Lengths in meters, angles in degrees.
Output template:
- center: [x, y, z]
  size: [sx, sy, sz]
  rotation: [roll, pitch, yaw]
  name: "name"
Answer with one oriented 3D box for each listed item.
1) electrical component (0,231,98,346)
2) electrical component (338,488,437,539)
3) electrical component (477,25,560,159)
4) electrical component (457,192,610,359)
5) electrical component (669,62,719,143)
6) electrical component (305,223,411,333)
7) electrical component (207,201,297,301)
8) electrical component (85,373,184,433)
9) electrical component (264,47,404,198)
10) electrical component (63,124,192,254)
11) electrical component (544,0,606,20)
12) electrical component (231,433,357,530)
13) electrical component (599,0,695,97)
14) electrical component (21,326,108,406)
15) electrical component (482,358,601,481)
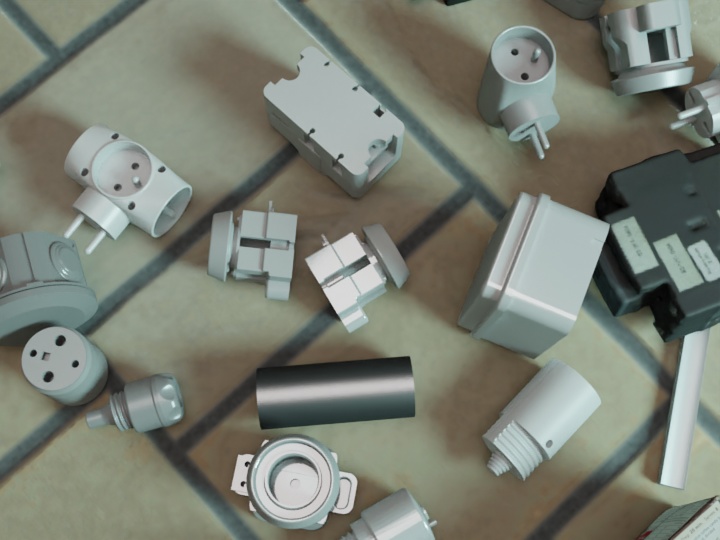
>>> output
- center: [-0.215, 0.014, 0.699]
  size: [0.080, 0.080, 0.051]
  rotation: [-18, 71, -6]
  name: "electrical component"
- center: [0.011, 0.170, 0.679]
  size: [0.078, 0.040, 0.040]
  rotation: [-28, 77, -8]
  name: "electrical component"
- center: [0.112, -0.115, 0.737]
  size: [0.043, 0.077, 0.079]
  rotation: [-18, 76, -6]
  name: "electrical component"
- center: [0.107, 0.005, 0.687]
  size: [0.057, 0.113, 0.078]
  rotation: [23, 76, 2]
  name: "electrical component"
- center: [0.252, -0.115, 0.745]
  size: [0.077, 0.065, 0.047]
  rotation: [-20, 76, -6]
  name: "electrical component"
- center: [0.000, 0.000, 0.722]
  size: [0.055, 0.048, 0.066]
  rotation: [-31, 77, -1]
  name: "electrical component"
- center: [-0.073, -0.014, 0.725]
  size: [0.055, 0.048, 0.066]
  rotation: [6, 75, -7]
  name: "electrical component"
- center: [-0.148, 0.090, 0.702]
  size: [0.061, 0.035, 0.035]
  rotation: [-15, 76, -2]
  name: "electrical component"
- center: [-0.018, -0.099, 0.743]
  size: [0.089, 0.055, 0.050]
  rotation: [42, 78, 10]
  name: "electrical component"
- center: [-0.169, -0.047, 0.733]
  size: [0.077, 0.044, 0.079]
  rotation: [35, 77, 8]
  name: "electrical component"
- center: [0.174, -0.239, 0.781]
  size: [0.054, 0.059, 0.095]
  rotation: [34, 77, 8]
  name: "electrical component"
- center: [-0.042, 0.134, 0.679]
  size: [0.078, 0.057, 0.058]
  rotation: [10, 75, 2]
  name: "electrical component"
- center: [0.202, -0.154, 0.754]
  size: [0.058, 0.078, 0.057]
  rotation: [-10, 96, -3]
  name: "electrical component"
- center: [-0.191, 0.062, 0.698]
  size: [0.045, 0.055, 0.045]
  rotation: [0, 75, -1]
  name: "electrical component"
- center: [0.113, 0.101, 0.697]
  size: [0.043, 0.043, 0.081]
  rotation: [44, 79, 10]
  name: "electrical component"
